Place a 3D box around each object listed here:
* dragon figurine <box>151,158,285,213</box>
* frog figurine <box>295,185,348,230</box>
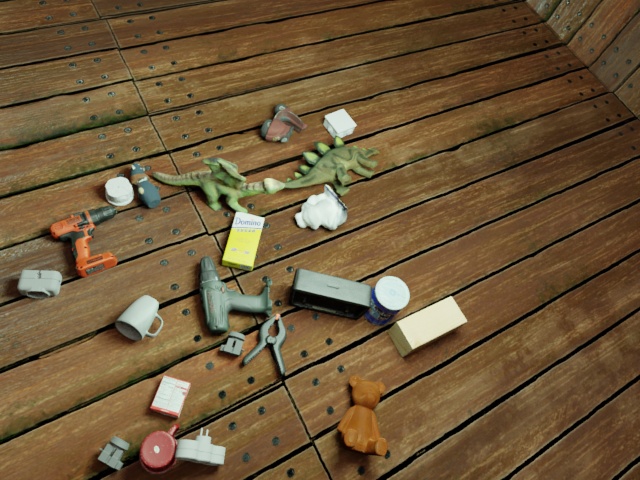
[{"bbox_3d":[-0.312,-0.190,1.561,0.410,0.238,0.125,13,64,-9],"label":"dragon figurine"},{"bbox_3d":[0.005,-0.084,1.673,0.159,0.123,0.138,-41,84,7],"label":"frog figurine"}]
